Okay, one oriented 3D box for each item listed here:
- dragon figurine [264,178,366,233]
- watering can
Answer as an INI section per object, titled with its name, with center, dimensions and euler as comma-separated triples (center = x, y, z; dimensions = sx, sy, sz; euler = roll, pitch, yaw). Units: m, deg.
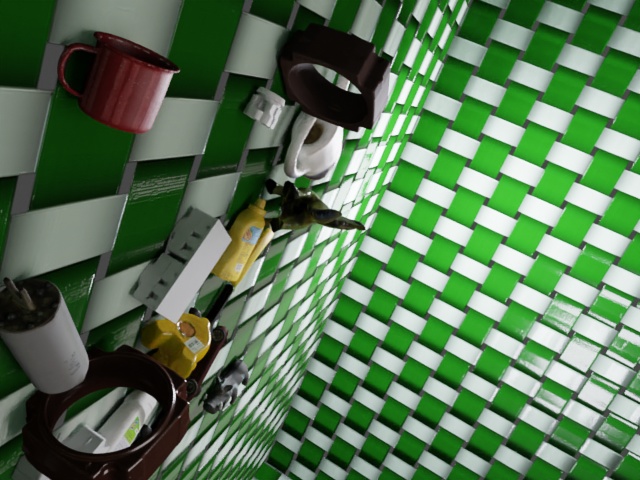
[dragon figurine]
center = 0.004, -0.060, 1.196
dimensions = 0.242, 0.412, 0.122
euler = 8, 96, -36
[watering can]
center = 0.016, -0.281, 1.215
dimensions = 0.351, 0.104, 0.221
euler = -60, 168, -15
